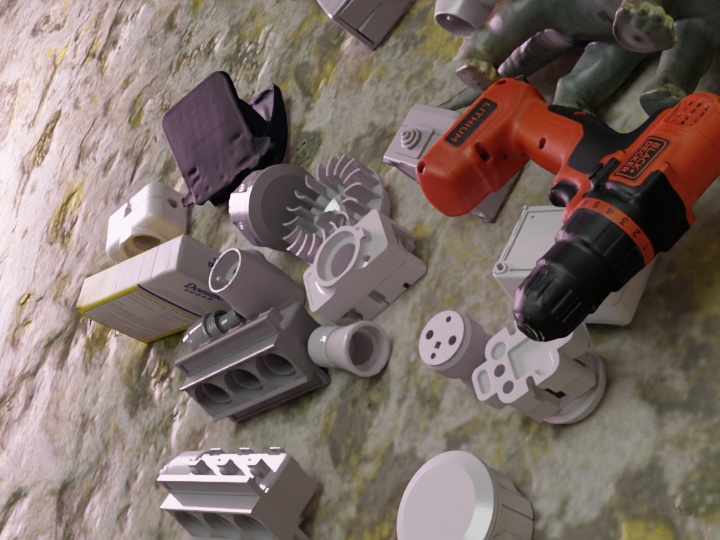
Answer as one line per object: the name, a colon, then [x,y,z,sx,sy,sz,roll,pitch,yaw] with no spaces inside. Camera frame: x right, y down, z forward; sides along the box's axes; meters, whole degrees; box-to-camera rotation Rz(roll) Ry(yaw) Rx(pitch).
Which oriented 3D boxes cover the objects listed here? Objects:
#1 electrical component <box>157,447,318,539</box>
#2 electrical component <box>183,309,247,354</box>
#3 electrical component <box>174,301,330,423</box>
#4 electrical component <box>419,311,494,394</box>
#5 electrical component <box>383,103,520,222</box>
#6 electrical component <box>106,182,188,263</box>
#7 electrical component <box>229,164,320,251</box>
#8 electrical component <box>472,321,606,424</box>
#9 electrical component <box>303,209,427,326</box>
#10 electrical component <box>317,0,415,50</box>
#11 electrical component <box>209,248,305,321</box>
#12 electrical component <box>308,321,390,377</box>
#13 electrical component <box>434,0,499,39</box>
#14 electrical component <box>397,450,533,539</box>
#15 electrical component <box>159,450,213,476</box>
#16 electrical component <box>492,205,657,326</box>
electrical component: [-0.095,0.181,0.860,0.121,0.078,0.063,-11,35,46]
electrical component: [-0.133,0.058,1.012,0.062,0.043,0.043,-38,41,25]
electrical component: [-0.090,0.078,0.926,0.121,0.078,0.063,-27,25,37]
electrical component: [0.075,0.058,0.753,0.045,0.055,0.045,-29,45,34]
electrical component: [0.069,-0.090,0.829,0.062,0.096,0.061,25,85,54]
electrical component: [-0.239,-0.045,1.203,0.095,0.054,0.059,-35,42,30]
electrical component: [-0.078,-0.057,0.999,0.051,0.080,0.080,3,67,57]
electrical component: [0.121,0.065,0.691,0.078,0.057,0.058,-40,40,25]
electrical component: [0.000,0.000,0.883,0.089,0.056,0.050,-42,39,23]
electrical component: [0.015,-0.275,1.057,0.096,0.062,0.061,-48,37,15]
electrical component: [-0.098,0.007,0.977,0.044,0.077,0.079,-49,36,13]
electrical component: [-0.012,0.062,0.867,0.065,0.044,0.044,-3,63,55]
electrical component: [0.111,-0.246,0.936,0.079,0.043,0.077,12,75,53]
electrical component: [0.067,0.161,0.692,0.080,0.051,0.080,-30,45,34]
electrical component: [-0.150,0.180,0.948,0.078,0.040,0.040,-12,56,45]
electrical component: [0.148,-0.002,0.701,0.096,0.061,0.061,0,51,44]
